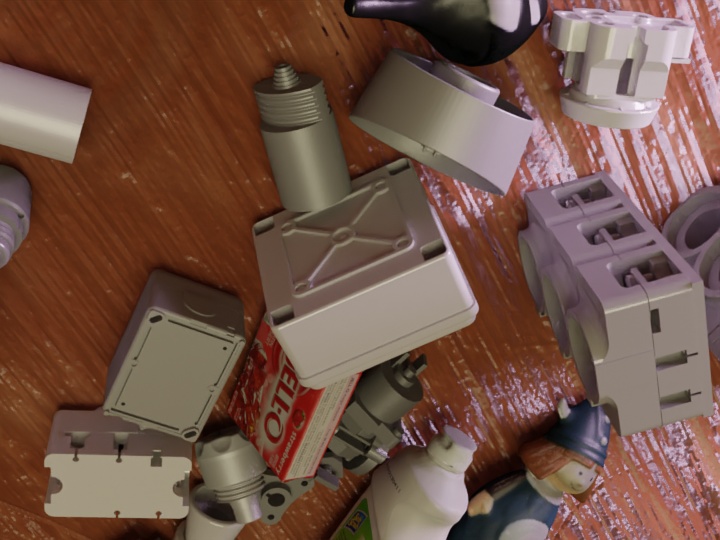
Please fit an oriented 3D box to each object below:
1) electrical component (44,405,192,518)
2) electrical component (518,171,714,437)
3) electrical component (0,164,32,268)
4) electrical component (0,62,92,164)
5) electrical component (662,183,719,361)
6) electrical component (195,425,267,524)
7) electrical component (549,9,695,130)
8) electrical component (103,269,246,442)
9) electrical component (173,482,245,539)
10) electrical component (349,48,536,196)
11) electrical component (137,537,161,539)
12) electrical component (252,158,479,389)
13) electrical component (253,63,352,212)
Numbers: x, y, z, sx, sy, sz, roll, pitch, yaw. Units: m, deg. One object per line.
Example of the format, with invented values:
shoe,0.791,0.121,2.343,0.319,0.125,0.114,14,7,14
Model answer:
electrical component,-0.156,0.123,0.700,0.089,0.055,0.050,3,117,-10
electrical component,0.144,0.016,0.633,0.062,0.150,0.089,-15,119,-1
electrical component,-0.207,-0.026,0.605,0.040,0.078,0.040,-7,133,-7
electrical component,-0.193,-0.090,0.589,0.081,0.043,0.043,15,114,-15
electrical component,0.241,0.009,0.643,0.062,0.150,0.089,35,107,-24
electrical component,-0.082,0.137,0.716,0.043,0.043,0.062,-17,93,1
electrical component,0.146,-0.115,0.617,0.078,0.058,0.057,1,114,-9
electrical component,-0.117,0.056,0.667,0.062,0.061,0.096,21,113,-18
electrical component,-0.104,0.182,0.745,0.045,0.045,0.055,15,115,-16
electrical component,0.046,-0.080,0.601,0.099,0.099,0.064,22,107,-18
electrical component,-0.176,0.250,0.754,0.121,0.063,0.078,-33,118,15
electrical component,0.000,0.000,0.624,0.109,0.108,0.056,-24,127,4
electrical component,-0.034,-0.079,0.618,0.043,0.043,0.081,-15,118,0
